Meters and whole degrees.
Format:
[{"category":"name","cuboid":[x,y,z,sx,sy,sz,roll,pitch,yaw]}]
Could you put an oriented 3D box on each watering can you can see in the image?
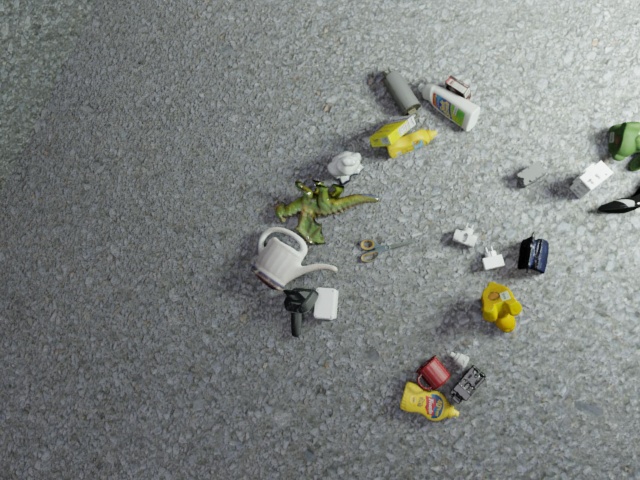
[{"category":"watering can","cuboid":[-0.118,0.094,1.944,0.351,0.103,0.224,33,89,25]}]

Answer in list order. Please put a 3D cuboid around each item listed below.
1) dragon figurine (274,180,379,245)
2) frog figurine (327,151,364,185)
[{"category":"dragon figurine","cuboid":[0.006,-0.100,1.980,0.411,0.123,0.241,15,101,19]},{"category":"frog figurine","cuboid":[0.091,-0.288,1.946,0.137,0.158,0.124,-18,75,11]}]
